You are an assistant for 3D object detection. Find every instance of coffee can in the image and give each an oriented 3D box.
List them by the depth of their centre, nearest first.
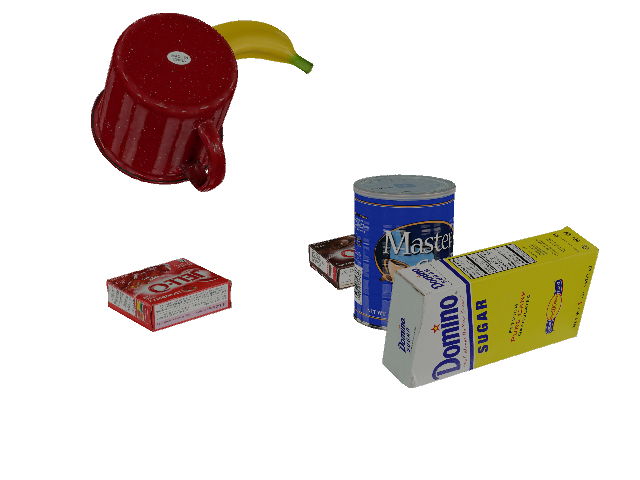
[{"bbox_3d":[0.084,0.011,1.086,0.103,0.140,0.103,0,14,0],"label":"coffee can"}]

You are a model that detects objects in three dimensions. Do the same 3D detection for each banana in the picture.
[{"bbox_3d":[-0.085,-0.183,1.040,0.070,0.037,0.197,43,38,21],"label":"banana"}]

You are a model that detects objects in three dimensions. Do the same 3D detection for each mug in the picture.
[{"bbox_3d":[-0.096,-0.087,0.709,0.093,0.117,0.082,-21,-18,-26],"label":"mug"}]

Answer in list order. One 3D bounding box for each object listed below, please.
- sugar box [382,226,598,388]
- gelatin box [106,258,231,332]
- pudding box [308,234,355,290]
[{"bbox_3d":[0.137,0.053,0.857,0.175,0.093,0.048,-15,36,-29],"label":"sugar box"},{"bbox_3d":[-0.136,0.047,0.962,0.089,0.030,0.073,-17,27,-39],"label":"gelatin box"},{"bbox_3d":[0.052,0.025,1.489,0.113,0.039,0.090,-15,27,-23],"label":"pudding box"}]
